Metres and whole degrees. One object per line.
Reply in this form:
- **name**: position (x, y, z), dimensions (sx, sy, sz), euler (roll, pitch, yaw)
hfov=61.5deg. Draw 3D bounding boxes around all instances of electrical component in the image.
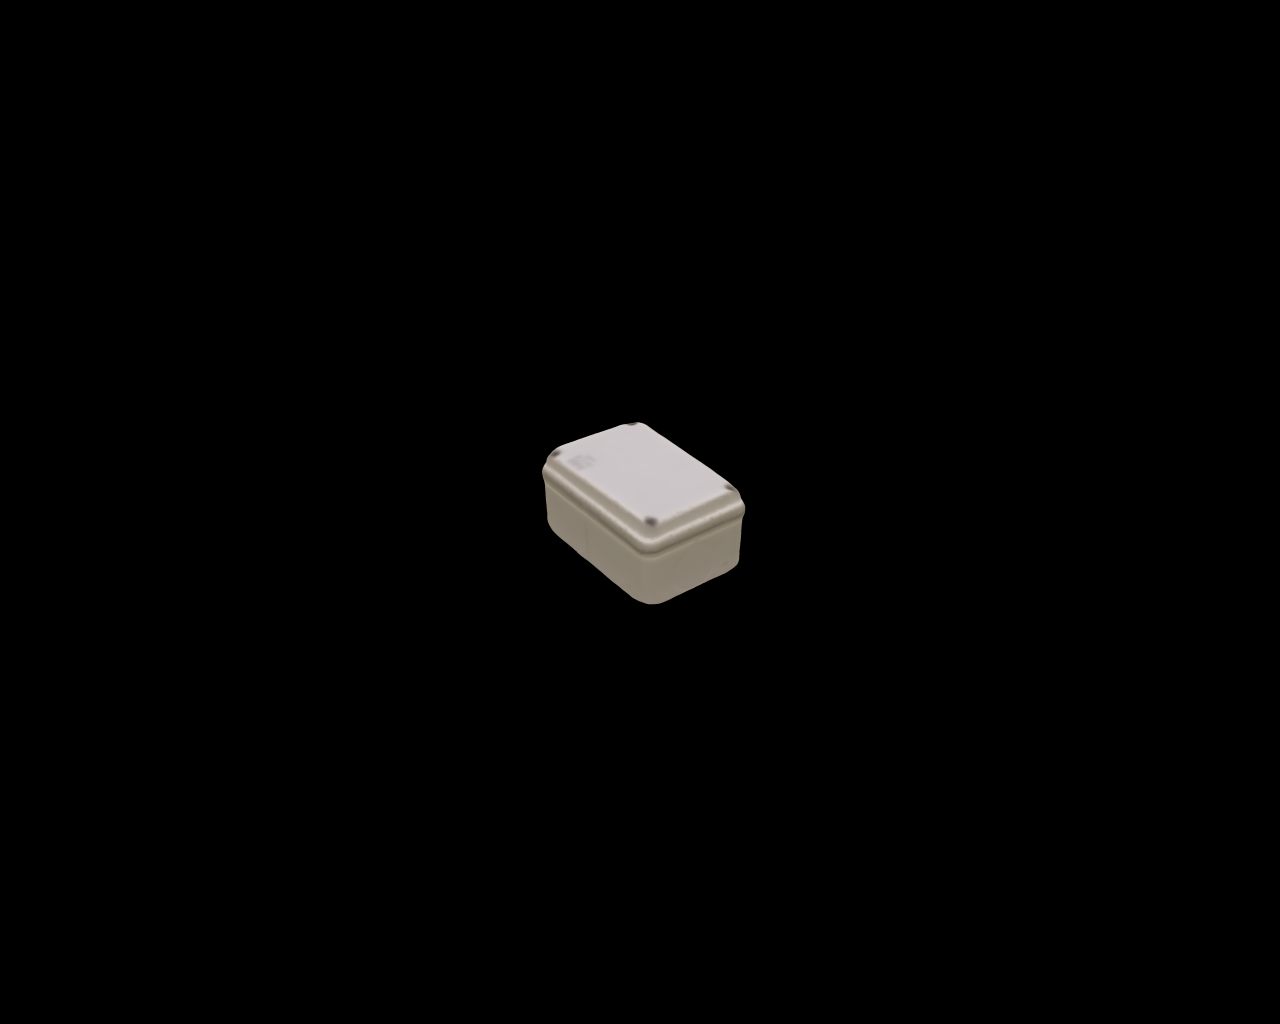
- **electrical component**: position (0.001, -0.003, 0.650), dimensions (0.078, 0.057, 0.113), euler (-22, 40, -30)
